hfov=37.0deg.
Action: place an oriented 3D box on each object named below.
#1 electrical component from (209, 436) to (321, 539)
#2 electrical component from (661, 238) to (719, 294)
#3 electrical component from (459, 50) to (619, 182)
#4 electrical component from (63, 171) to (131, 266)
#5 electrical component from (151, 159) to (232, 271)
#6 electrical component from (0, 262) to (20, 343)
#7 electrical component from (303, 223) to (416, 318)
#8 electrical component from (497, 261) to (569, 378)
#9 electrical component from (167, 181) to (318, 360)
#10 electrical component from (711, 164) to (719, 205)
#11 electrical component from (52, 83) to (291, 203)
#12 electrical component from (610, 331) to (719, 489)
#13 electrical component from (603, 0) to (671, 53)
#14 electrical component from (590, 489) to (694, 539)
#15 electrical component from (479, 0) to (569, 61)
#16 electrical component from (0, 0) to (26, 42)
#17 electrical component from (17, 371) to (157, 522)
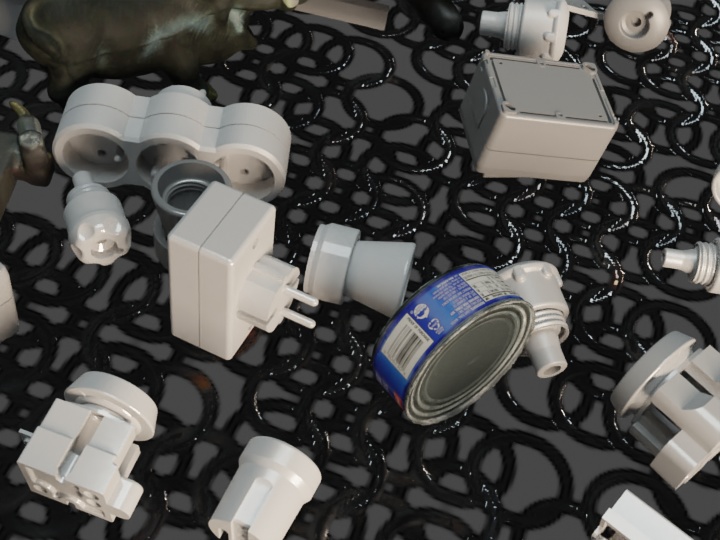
[{"bbox_3d":[-0.046,0.109,0.514,0.040,0.040,0.046,23,57,11],"label":"electrical component"},{"bbox_3d":[0.214,-0.003,0.650,0.061,0.035,0.035,9,49,2],"label":"electrical component"},{"bbox_3d":[0.120,-0.096,0.701,0.096,0.061,0.061,4,49,-16],"label":"electrical component"},{"bbox_3d":[-0.154,-0.033,0.621,0.035,0.035,0.061,-13,50,-18],"label":"electrical component"},{"bbox_3d":[-0.096,-0.028,0.612,0.045,0.055,0.045,4,50,-5],"label":"electrical component"},{"bbox_3d":[-0.232,0.022,0.545,0.062,0.061,0.096,36,54,20],"label":"electrical component"},{"bbox_3d":[0.000,0.000,0.609,0.055,0.045,0.045,14,50,4],"label":"electrical component"},{"bbox_3d":[0.096,0.029,0.600,0.048,0.048,0.062,-9,58,-15],"label":"electrical component"},{"bbox_3d":[-0.057,0.009,0.568,0.076,0.083,0.047,23,51,12],"label":"electrical component"},{"bbox_3d":[0.255,-0.065,0.706,0.040,0.040,0.046,23,45,11],"label":"electrical component"},{"bbox_3d":[-0.111,-0.088,0.660,0.138,0.052,0.073,7,49,-4],"label":"electrical component"},{"bbox_3d":[0.171,0.070,0.568,0.078,0.058,0.057,-32,64,-30],"label":"electrical component"},{"bbox_3d":[0.212,-0.195,0.807,0.048,0.048,0.062,22,41,10],"label":"electrical component"},{"bbox_3d":[0.149,0.164,0.478,0.121,0.078,0.063,37,77,21],"label":"electrical component"},{"bbox_3d":[0.118,-0.174,0.775,0.062,0.048,0.048,9,49,8],"label":"electrical component"},{"bbox_3d":[-0.219,-0.210,0.746,0.109,0.056,0.108,21,50,9],"label":"electrical component"},{"bbox_3d":[-0.129,0.083,0.520,0.066,0.048,0.055,19,58,8],"label":"electrical component"}]
